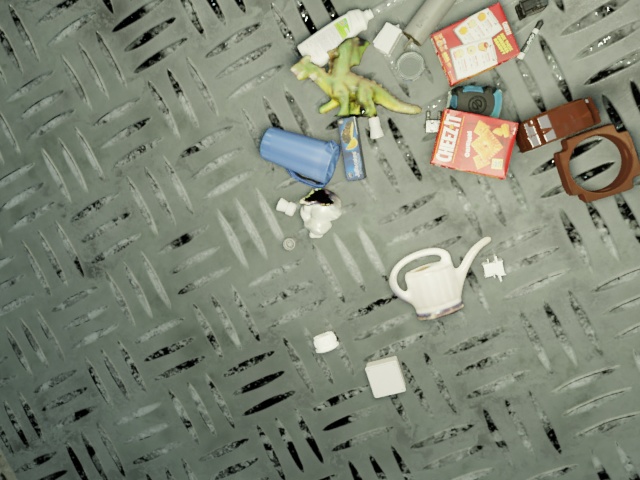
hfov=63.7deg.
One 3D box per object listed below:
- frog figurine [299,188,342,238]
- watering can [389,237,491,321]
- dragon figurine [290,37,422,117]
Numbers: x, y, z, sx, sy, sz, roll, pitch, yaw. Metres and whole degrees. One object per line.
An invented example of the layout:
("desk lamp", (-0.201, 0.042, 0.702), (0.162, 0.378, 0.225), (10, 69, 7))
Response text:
("frog figurine", (0.005, -0.085, 1.688), (0.137, 0.126, 0.155), (-7, 133, 3))
("watering can", (0.397, 0.126, 1.628), (0.347, 0.104, 0.223), (-17, 95, 3))
("dragon figurine", (0.113, -0.501, 1.589), (0.410, 0.123, 0.240), (-3, 103, -6))
